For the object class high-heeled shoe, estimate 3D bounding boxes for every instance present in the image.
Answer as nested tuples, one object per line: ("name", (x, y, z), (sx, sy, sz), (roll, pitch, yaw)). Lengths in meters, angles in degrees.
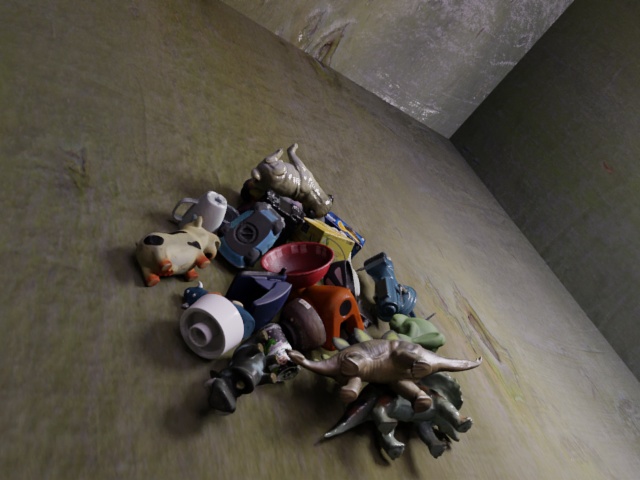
("high-heeled shoe", (0.089, 0.167, 1.247), (0.249, 0.145, 0.086), (46, 28, 14))

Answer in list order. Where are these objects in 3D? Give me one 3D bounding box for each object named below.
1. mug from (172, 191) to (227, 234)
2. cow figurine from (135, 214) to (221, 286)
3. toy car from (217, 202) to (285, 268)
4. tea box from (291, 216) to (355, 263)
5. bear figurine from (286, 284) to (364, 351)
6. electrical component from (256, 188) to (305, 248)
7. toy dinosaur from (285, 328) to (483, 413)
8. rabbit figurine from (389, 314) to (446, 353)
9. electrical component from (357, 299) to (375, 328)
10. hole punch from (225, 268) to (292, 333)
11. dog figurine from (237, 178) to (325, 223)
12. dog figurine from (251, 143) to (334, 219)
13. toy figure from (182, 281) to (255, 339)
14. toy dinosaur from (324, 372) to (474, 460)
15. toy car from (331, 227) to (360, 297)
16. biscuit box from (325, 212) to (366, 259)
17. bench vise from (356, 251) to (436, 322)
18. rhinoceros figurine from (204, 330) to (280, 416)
("mug", (-0.261, -0.060, 1.181), (0.109, 0.107, 0.081), (32, 27, -22))
("cow figurine", (-0.280, 0.016, 1.075), (0.195, 0.085, 0.127), (-7, 59, -55))
("toy car", (-0.160, -0.007, 1.226), (0.109, 0.103, 0.161), (43, 72, 4))
("tea box", (-0.003, -0.004, 1.325), (0.098, 0.068, 0.170), (19, 10, -30))
("bear figurine", (-0.012, 0.146, 1.196), (0.196, 0.131, 0.120), (10, 28, 44))
("electrical component", (-0.119, -0.042, 1.303), (0.115, 0.134, 0.058), (32, 29, -20))
("toy dinosaur", (0.152, 0.246, 1.077), (0.471, 0.105, 0.199), (11, 12, -17))
("rabbit figurine", (0.211, 0.254, 1.258), (0.159, 0.121, 0.170), (7, 8, 37))
("electrical component", (0.107, 0.190, 1.372), (0.063, 0.021, 0.094), (38, 28, -4))
("hole punch", (-0.118, 0.126, 1.067), (0.116, 0.142, 0.092), (1, 43, -32))
("dog figurine", (-0.111, -0.086, 1.423), (0.219, 0.108, 0.192), (-3, 52, -48))
("dog figurine", (-0.067, -0.121, 1.324), (0.172, 0.121, 0.190), (-34, 86, -35))
("toy figure", (-0.194, 0.134, 1.008), (0.155, 0.057, 0.064), (26, 44, 26))
("toy dinosaur", (0.168, 0.346, 1.123), (0.405, 0.131, 0.192), (17, 17, -26))
("toy car", (0.053, 0.060, 1.414), (0.073, 0.056, 0.202), (9, 62, -45))
("biscuit box", (0.037, -0.033, 1.576), (0.202, 0.059, 0.063), (39, 27, -3))
("bench vise", (0.204, 0.155, 1.458), (0.240, 0.129, 0.224), (51, 10, -27))
("rhinoceros figurine", (-0.135, 0.224, 0.918), (0.190, 0.112, 0.073), (-61, 129, -75))
